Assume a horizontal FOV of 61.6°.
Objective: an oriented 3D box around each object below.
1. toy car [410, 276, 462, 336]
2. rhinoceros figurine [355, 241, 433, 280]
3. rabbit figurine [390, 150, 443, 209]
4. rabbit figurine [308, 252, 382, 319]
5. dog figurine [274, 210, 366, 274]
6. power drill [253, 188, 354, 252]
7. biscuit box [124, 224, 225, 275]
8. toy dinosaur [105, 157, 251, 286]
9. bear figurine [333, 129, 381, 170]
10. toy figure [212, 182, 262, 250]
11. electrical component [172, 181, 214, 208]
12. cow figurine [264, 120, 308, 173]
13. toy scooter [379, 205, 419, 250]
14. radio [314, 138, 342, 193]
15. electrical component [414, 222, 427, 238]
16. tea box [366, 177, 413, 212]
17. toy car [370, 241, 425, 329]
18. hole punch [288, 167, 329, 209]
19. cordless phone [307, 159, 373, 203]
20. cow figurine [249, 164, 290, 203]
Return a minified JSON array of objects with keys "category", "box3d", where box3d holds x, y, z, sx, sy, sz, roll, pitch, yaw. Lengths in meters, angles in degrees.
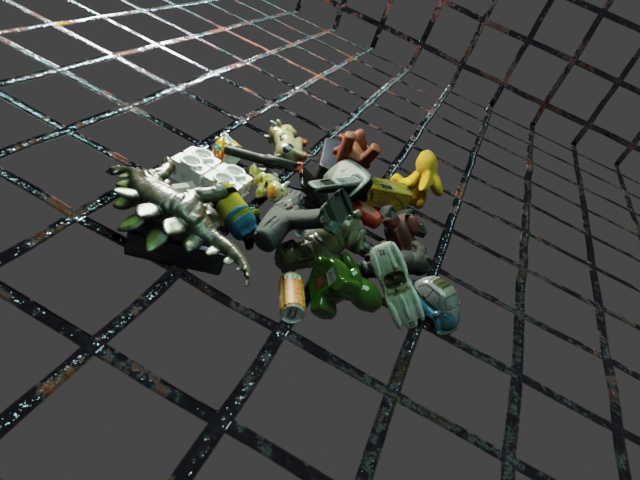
[{"category":"toy car","box3d":[0.270,0.138,1.261,0.109,0.102,0.162,-12,49,-43]},{"category":"rhinoceros figurine","box3d":[0.174,0.063,1.299,0.190,0.073,0.112,-5,44,-6]},{"category":"rabbit figurine","box3d":[0.312,-0.194,1.683,0.122,0.173,0.162,10,31,-26]},{"category":"rabbit figurine","box3d":[0.058,0.109,1.189,0.170,0.121,0.159,25,24,-35]},{"category":"dog figurine","box3d":[-0.001,0.000,1.232,0.190,0.172,0.121,-3,31,-46]},{"category":"power drill","box3d":[-0.033,-0.062,1.202,0.208,0.085,0.232,-1,32,33]},{"category":"biscuit box","box3d":[-0.296,0.015,1.119,0.203,0.062,0.059,16,34,-13]},{"category":"toy dinosaur","box3d":[-0.284,-0.050,1.075,0.472,0.105,0.198,27,38,23]},{"category":"bear figurine","box3d":[0.111,-0.282,1.594,0.120,0.132,0.196,27,40,-7]},{"category":"toy figure","box3d":[-0.195,-0.062,1.259,0.082,0.089,0.180,-17,53,-36]},{"category":"electrical component","box3d":[-0.314,-0.073,1.235,0.115,0.058,0.134,-14,49,-40]},{"category":"cow figurine","box3d":[-0.106,-0.295,1.651,0.127,0.085,0.195,20,34,-17]},{"category":"toy scooter","box3d":[0.223,-0.020,1.458,0.183,0.075,0.135,6,65,-59]},{"category":"radio","box3d":[0.057,-0.228,1.665,0.131,0.073,0.230,19,32,-6]},{"category":"electrical component","box3d":[0.282,-0.030,1.572,0.063,0.021,0.094,21,33,-6]},{"category":"tea box","box3d":[0.171,-0.124,1.566,0.169,0.098,0.068,6,37,-23]},{"category":"toy car","box3d":[0.172,0.102,1.210,0.056,0.073,0.201,40,30,-83]},{"category":"hole punch","box3d":[-0.039,-0.117,1.457,0.115,0.092,0.142,39,24,-26]},{"category":"cordless phone","box3d":[0.033,-0.157,1.447,0.184,0.088,0.147,-6,33,-30]},{"category":"cow figurine","box3d":[-0.124,-0.139,1.413,0.098,0.068,0.168,8,22,-34]}]
